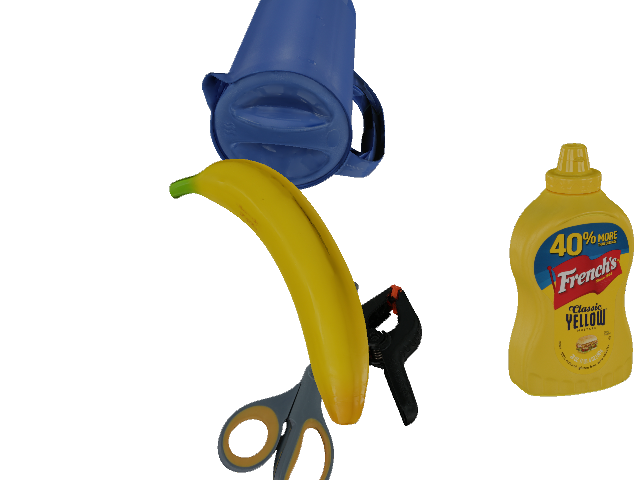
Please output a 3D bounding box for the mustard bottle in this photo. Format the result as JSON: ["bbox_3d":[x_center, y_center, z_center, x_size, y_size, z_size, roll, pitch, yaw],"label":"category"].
[{"bbox_3d":[0.193,0.021,0.821,0.096,0.192,0.058,-6,16,-12],"label":"mustard bottle"}]

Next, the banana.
[{"bbox_3d":[-0.018,0.015,0.642,0.037,0.198,0.070,-6,-38,-48],"label":"banana"}]

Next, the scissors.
[{"bbox_3d":[-0.023,0.109,0.828,0.096,0.201,0.016,11,-36,-6],"label":"scissors"}]

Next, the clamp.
[{"bbox_3d":[0.063,0.115,1.061,0.120,0.039,0.171,18,50,21],"label":"clamp"}]

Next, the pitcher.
[{"bbox_3d":[-0.016,-0.165,1.071,0.145,0.149,0.242,-9,37,15],"label":"pitcher"}]
